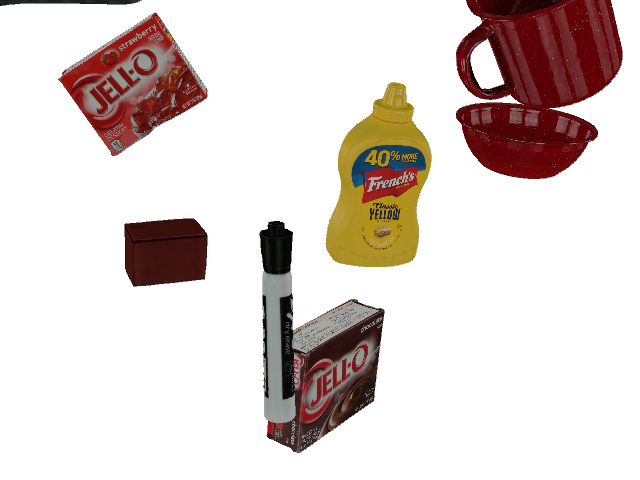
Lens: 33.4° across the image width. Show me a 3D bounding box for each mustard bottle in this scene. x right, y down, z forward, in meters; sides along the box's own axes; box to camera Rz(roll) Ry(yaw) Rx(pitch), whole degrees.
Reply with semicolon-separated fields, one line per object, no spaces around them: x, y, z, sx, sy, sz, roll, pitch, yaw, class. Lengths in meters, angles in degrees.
0.064;-0.068;1.099;0.096;0.192;0.058;1;25;-15;mustard bottle

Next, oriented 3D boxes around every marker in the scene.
-0.025;0.048;0.618;0.020;0.121;0.020;0;18;0;marker

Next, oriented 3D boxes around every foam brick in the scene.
-0.161;0.011;1.108;0.078;0.051;0.053;-5;22;-19;foam brick

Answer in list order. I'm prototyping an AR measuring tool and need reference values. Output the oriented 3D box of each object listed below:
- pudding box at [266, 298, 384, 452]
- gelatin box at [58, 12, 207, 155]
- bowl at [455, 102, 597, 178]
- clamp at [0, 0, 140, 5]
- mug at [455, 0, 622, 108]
0.005;0.108;0.871;0.039;0.090;0.113;20;27;29;pudding box
-0.142;-0.119;0.814;0.089;0.073;0.030;-31;20;6;gelatin box
0.232;-0.111;1.225;0.162;0.055;0.162;5;23;-2;bowl
-0.188;-0.151;0.595;0.171;0.039;0.120;-8;24;-17;clamp
0.143;-0.136;0.711;0.117;0.081;0.093;-34;38;-7;mug
